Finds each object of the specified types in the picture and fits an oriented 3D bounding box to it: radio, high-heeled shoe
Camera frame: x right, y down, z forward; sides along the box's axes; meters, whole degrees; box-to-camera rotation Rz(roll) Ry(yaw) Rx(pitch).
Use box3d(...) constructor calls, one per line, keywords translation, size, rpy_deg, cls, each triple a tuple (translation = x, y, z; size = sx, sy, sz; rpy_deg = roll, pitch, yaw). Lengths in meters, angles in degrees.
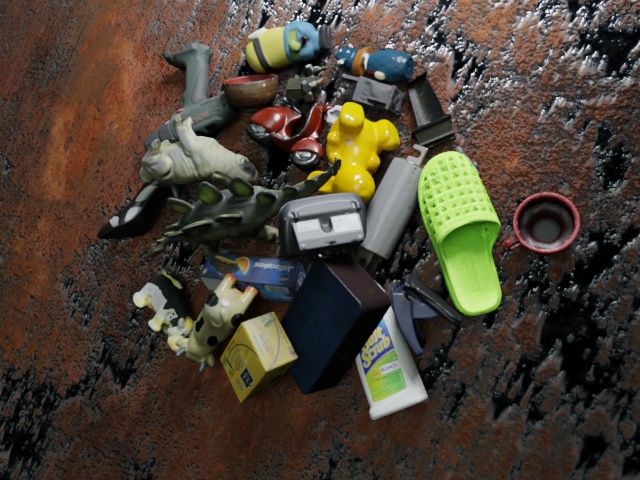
box3d(translation=(0.011, 0.141, 0.908), size=(0.131, 0.073, 0.229), rpy_deg=(51, 128, 32), cls="radio")
box3d(translation=(-0.392, -0.096, 1.170), size=(0.249, 0.086, 0.145), rpy_deg=(-18, 72, 14), cls="high-heeled shoe")

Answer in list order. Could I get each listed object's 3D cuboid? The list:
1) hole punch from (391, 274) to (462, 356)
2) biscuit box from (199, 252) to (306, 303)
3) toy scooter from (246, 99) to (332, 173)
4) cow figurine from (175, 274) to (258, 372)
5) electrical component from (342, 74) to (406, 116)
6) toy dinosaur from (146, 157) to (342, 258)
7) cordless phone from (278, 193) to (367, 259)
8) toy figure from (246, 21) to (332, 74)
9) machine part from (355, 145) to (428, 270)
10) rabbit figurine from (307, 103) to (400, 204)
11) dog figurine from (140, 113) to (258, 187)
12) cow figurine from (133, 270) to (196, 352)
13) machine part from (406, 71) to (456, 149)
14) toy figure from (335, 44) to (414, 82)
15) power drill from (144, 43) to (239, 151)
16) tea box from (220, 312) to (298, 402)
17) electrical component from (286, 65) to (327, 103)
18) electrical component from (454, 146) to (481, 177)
box3d(translation=(0.159, 0.119, 0.877), size=(0.116, 0.142, 0.092), rpy_deg=(43, 103, 11), cls="hole punch")
box3d(translation=(-0.127, 0.071, 1.029), size=(0.203, 0.059, 0.063), rpy_deg=(5, 53, 22), cls="biscuit box")
box3d(translation=(-0.050, -0.223, 1.049), size=(0.184, 0.075, 0.135), rpy_deg=(33, 88, 25), cls="toy scooter")
box3d(translation=(-0.200, 0.164, 1.012), size=(0.085, 0.127, 0.195), rpy_deg=(36, 136, -2), cls="cow figurine")
box3d(translation=(0.091, -0.270, 0.993), size=(0.119, 0.075, 0.047), rpy_deg=(20, 101, 20), cls="electrical component")
box3d(translation=(-0.150, -0.051, 0.995), size=(0.472, 0.198, 0.105), rpy_deg=(-21, 77, 20), cls="toy dinosaur")
box3d(translation=(-0.001, -0.003, 0.923), size=(0.147, 0.184, 0.089), rpy_deg=(-9, 72, -12), cls="cordless phone")
box3d(translation=(-0.066, -0.388, 1.081), size=(0.180, 0.082, 0.089), rpy_deg=(2, 79, 20), cls="toy figure")
box3d(translation=(0.126, -0.055, 0.945), size=(0.079, 0.079, 0.243), rpy_deg=(29, 92, 24), cls="machine part")
box3d(translation=(0.050, -0.130, 0.949), size=(0.162, 0.122, 0.173), rpy_deg=(-32, 47, 38), cls="rabbit figurine")
box3d(translation=(-0.242, -0.134, 1.077), size=(0.190, 0.121, 0.172), rpy_deg=(42, 106, -5), cls="dog figurine")
box3d(translation=(-0.300, 0.146, 1.098), size=(0.098, 0.068, 0.167), rpy_deg=(-44, 69, 4), cls="cow figurine")
box3d(translation=(0.191, -0.231, 0.967), size=(0.084, 0.039, 0.139), rpy_deg=(-20, 78, 28), cls="machine part")
box3d(translation=(0.099, -0.331, 1.014), size=(0.155, 0.064, 0.057), rpy_deg=(18, 126, 29), cls="toy figure")
box3d(translation=(-0.294, -0.308, 1.163), size=(0.232, 0.086, 0.207), rpy_deg=(-11, 73, 19), cls="power drill")
box3d(translation=(-0.113, 0.211, 0.958), size=(0.098, 0.068, 0.169), rpy_deg=(59, 143, 21), cls="tea box")
box3d(translation=(-0.027, -0.305, 1.046), size=(0.078, 0.045, 0.102), rpy_deg=(5, 40, 11), cls="electrical component")
box3d(translation=(0.246, -0.113, 0.934), size=(0.063, 0.021, 0.094), rpy_deg=(-32, 70, 14), cls="electrical component")
